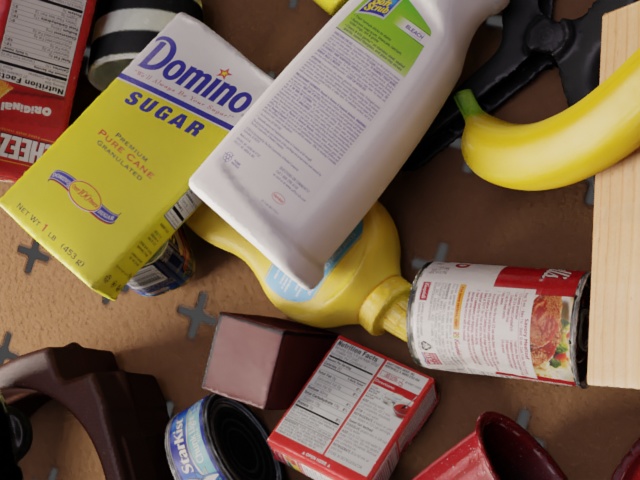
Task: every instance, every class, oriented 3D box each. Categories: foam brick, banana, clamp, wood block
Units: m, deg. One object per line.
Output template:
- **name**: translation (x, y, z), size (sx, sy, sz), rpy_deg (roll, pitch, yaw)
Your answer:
- **foam brick**: translation (-0.031, 0.079, 0.697), size (0.053, 0.078, 0.051), rpy_deg (13, 90, 30)
- **banana**: translation (0.130, -0.063, 0.571), size (0.198, 0.037, 0.069), rpy_deg (-8, 94, 60)
- **clamp**: translation (0.151, -0.111, 0.648), size (0.165, 0.036, 0.210), rpy_deg (29, 95, 36)
- **wood block**: translation (0.206, -0.022, 0.563), size (0.090, 0.090, 0.206), rpy_deg (-9, 76, 63)

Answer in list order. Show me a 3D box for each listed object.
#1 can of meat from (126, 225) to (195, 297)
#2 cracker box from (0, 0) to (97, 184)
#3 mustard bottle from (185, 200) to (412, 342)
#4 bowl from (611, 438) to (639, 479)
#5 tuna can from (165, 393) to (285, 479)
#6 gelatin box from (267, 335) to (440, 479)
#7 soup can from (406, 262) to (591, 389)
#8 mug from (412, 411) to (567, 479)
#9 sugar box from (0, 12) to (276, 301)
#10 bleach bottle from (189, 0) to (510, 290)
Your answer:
- **can of meat**: translation (-0.131, -0.016, 0.752), size (0.057, 0.084, 0.102), rpy_deg (-20, 72, 2)
- **cracker box**: translation (-0.214, -0.148, 0.787), size (0.164, 0.072, 0.214), rpy_deg (10, 87, 67)
- **mustard bottle**: translation (-0.004, 0.001, 0.704), size (0.192, 0.058, 0.096), rpy_deg (41, 97, 26)
- **bowl**: translation (0.221, 0.149, 0.541), size (0.162, 0.055, 0.162), rpy_deg (-10, 61, 18)
- **tuna can**: translation (-0.061, 0.143, 0.698), size (0.034, 0.086, 0.086), rpy_deg (-33, 69, 18)
- **gelatin box**: translation (0.022, 0.112, 0.670), size (0.073, 0.030, 0.089), rpy_deg (21, 59, 28)
- **soup can**: translation (0.110, 0.049, 0.633), size (0.102, 0.068, 0.068), rpy_deg (3, 84, 29)
- **mug**: translation (0.102, 0.168, 0.616), size (0.117, 0.093, 0.082), rpy_deg (43, 112, -11)
- **sugar box**: translation (-0.112, -0.056, 0.691), size (0.093, 0.048, 0.176), rpy_deg (39, 84, 16)
- **bleach bottle**: translation (0.038, -0.095, 0.650), size (0.103, 0.068, 0.251), rpy_deg (41, 88, 20)
